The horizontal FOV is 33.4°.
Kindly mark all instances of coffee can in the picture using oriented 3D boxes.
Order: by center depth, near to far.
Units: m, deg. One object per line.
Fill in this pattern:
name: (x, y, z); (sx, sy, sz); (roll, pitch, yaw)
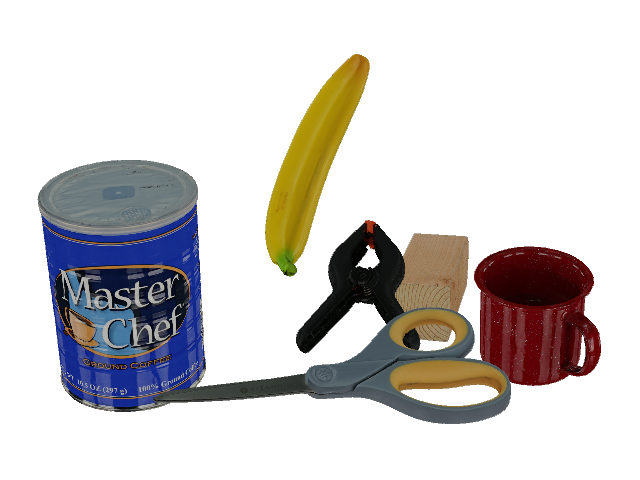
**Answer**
coffee can: (-0.131, 0.029, 0.723); (0.103, 0.140, 0.103); (0, 28, 0)

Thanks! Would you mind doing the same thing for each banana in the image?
banana: (-0.006, -0.056, 0.862); (0.037, 0.197, 0.070); (28, -20, -31)

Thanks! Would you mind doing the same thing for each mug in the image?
mug: (0.178, 0.067, 0.855); (0.093, 0.081, 0.117); (-23, 35, -30)

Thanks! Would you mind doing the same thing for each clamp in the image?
clamp: (0.053, 0.051, 1.078); (0.120, 0.171, 0.039); (11, -38, 11)

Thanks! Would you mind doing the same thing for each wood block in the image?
wood block: (0.168, 0.067, 1.630); (0.091, 0.090, 0.206); (4, 22, 14)

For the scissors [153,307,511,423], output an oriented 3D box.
scissors: (0.010, 0.070, 0.628); (0.202, 0.016, 0.096); (5, 38, 2)
